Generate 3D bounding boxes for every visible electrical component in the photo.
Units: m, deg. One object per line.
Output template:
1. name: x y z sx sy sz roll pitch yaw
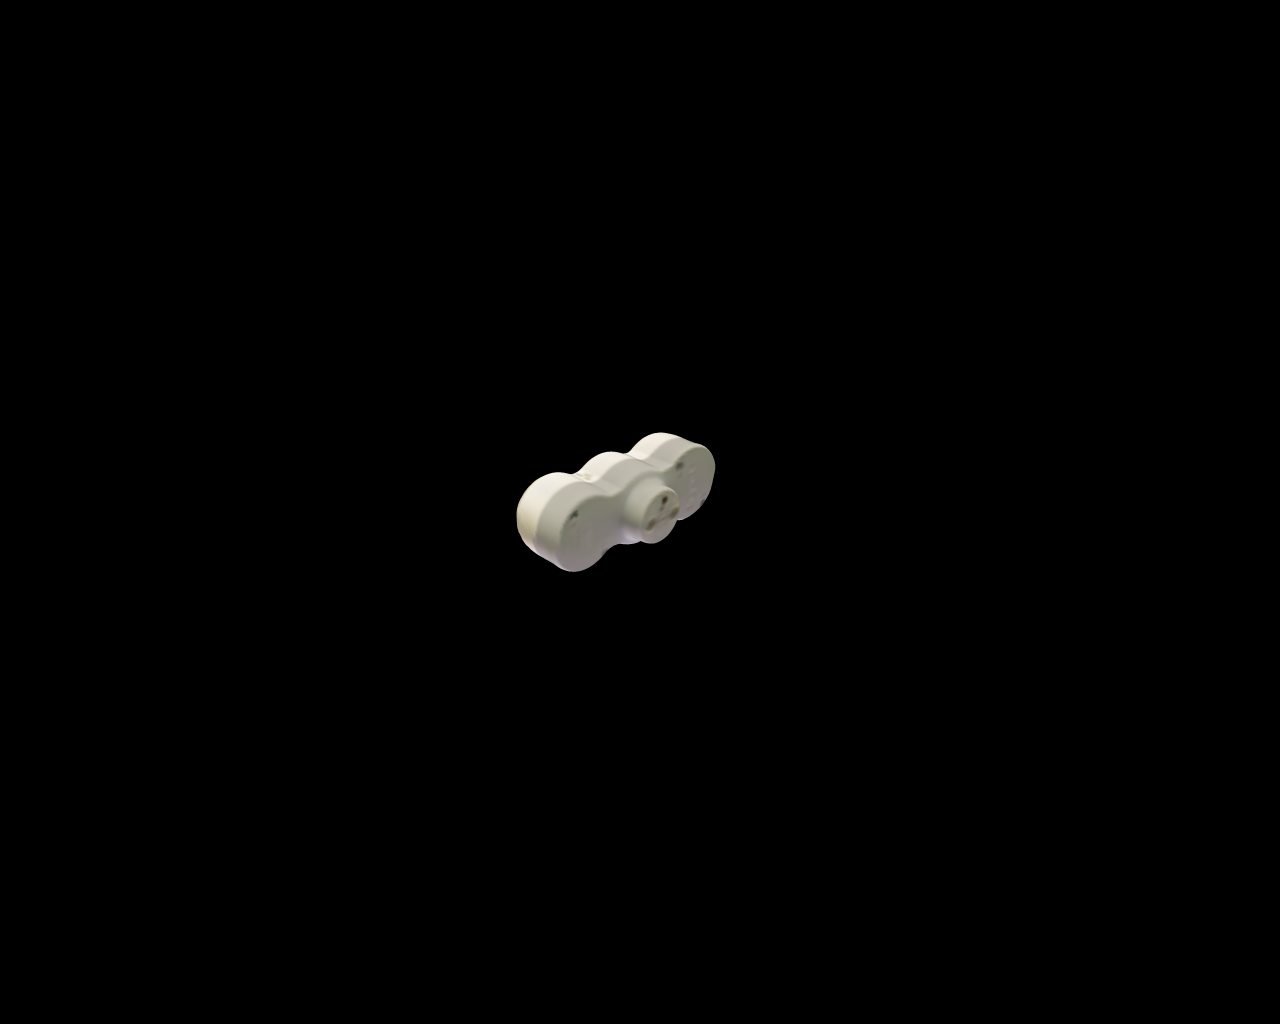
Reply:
1. electrical component: 0.001 -0.003 0.650 0.138 0.052 0.074 -25 37 -38
